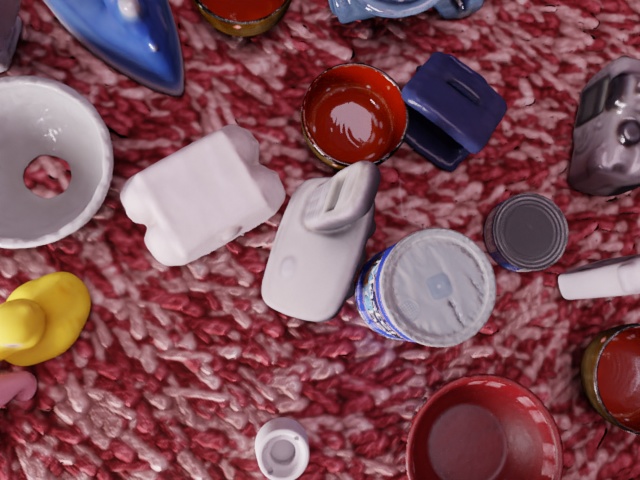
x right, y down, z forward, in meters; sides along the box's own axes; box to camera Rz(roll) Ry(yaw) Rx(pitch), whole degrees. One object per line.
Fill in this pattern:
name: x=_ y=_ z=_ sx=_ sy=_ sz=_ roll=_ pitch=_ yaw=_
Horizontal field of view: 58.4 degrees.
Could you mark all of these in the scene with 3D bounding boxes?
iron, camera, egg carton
iron: x=-0.221 y=-0.270 z=0.563 sx=0.119 sy=0.141 sz=0.258 roll=-37 pitch=88 yaw=-9
camera: x=0.365 y=-0.119 z=0.630 sx=0.137 sy=0.100 sz=0.143 roll=15 pitch=81 yaw=-4
egg carton: x=-0.116 y=-0.045 z=0.582 sx=0.150 sy=0.069 sz=0.107 roll=-32 pitch=87 yaw=-9

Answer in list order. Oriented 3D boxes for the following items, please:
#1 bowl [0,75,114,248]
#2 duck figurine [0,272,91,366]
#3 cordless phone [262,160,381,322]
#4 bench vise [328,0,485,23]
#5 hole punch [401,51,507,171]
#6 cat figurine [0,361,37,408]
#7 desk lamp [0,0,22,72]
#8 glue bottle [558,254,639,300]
bowl: x=-0.280 y=-0.070 z=0.564 sx=0.167 sy=0.074 sz=0.167 roll=1 pitch=82 yaw=-6
duck figurine: x=-0.272 y=0.074 z=0.540 sx=0.077 sy=0.086 sz=0.104 roll=43 pitch=80 yaw=1
cordless phone: x=0.005 y=0.002 z=0.531 sx=0.094 sy=0.185 sz=0.148 roll=16 pitch=81 yaw=-4
bench vise: x=0.116 y=-0.305 z=0.566 sx=0.207 sy=0.219 sz=0.121 roll=-29 pitch=86 yaw=-9
hole punch: x=0.139 y=-0.146 z=0.613 sx=0.108 sy=0.091 sz=0.101 roll=37 pitch=80 yaw=0
cat figurine: x=-0.326 y=0.169 z=0.506 sx=0.067 sy=0.117 sz=0.128 roll=26 pitch=81 yaw=-2
desk lamp: x=-0.347 y=-0.223 z=0.506 sx=0.203 sy=0.213 sz=0.118 roll=14 pitch=81 yaw=-4
glue bottle: x=0.312 y=0.035 z=0.567 sx=0.078 sy=0.173 sz=0.037 roll=-15 pitch=84 yaw=-8
